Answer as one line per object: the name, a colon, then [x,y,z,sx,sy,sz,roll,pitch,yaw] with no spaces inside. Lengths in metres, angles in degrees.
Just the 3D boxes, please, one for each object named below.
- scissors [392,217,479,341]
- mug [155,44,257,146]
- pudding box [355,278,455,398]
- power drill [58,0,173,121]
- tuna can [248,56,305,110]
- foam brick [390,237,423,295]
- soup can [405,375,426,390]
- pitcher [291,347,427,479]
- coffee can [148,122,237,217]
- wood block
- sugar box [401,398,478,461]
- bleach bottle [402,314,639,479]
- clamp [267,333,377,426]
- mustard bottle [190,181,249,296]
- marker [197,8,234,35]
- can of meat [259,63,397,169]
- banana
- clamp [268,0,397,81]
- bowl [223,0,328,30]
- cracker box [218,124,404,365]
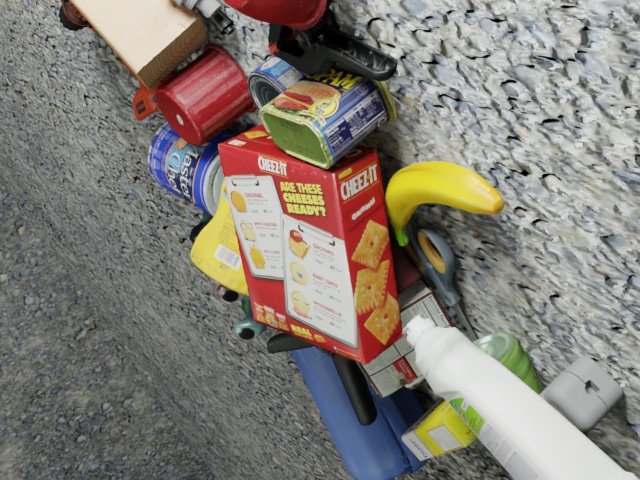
scissors: [0.139,0.053,1.098,0.201,0.016,0.096,54,166,-10]
mug: [-0.137,-0.162,1.210,0.117,0.081,0.093,22,147,53]
pudding box: [0.089,0.108,1.162,0.090,0.113,0.039,57,180,-28]
power drill: [-0.259,-0.245,1.359,0.187,0.057,0.185,54,160,-13]
tuna can: [-0.035,-0.145,1.091,0.086,0.033,0.086,42,159,20]
foam brick: [0.068,0.032,1.144,0.053,0.051,0.078,53,173,-3]
soup can: [0.095,0.113,1.234,0.102,0.068,0.069,50,161,-1]
pitcher: [0.053,0.189,1.383,0.149,0.144,0.242,-12,119,29]
coffee can: [-0.133,-0.087,1.306,0.140,0.102,0.102,28,151,47]
wood block: [-0.225,-0.275,1.155,0.206,0.091,0.090,48,178,4]
sugar box: [0.157,0.202,1.223,0.048,0.093,0.176,49,160,3]
bleach bottle: [0.172,0.162,0.983,0.251,0.068,0.102,46,159,19]
clamp: [0.005,0.111,1.236,0.165,0.036,0.210,30,140,24]
mustard bottle: [-0.070,-0.037,1.205,0.096,0.058,0.192,31,114,10]
marker: [-0.133,-0.260,1.116,0.121,0.020,0.020,47,161,8]
can of meat: [0.005,-0.116,0.981,0.102,0.083,0.057,26,150,50]
banana: [0.103,-0.041,0.980,0.069,0.037,0.198,49,160,-7]
clamp: [-0.005,-0.194,0.933,0.172,0.039,0.120,12,127,57]
bowl: [-0.058,-0.243,0.878,0.162,0.055,0.162,46,150,36]
cracker box: [-0.007,0.001,1.075,0.164,0.072,0.214,17,127,41]
